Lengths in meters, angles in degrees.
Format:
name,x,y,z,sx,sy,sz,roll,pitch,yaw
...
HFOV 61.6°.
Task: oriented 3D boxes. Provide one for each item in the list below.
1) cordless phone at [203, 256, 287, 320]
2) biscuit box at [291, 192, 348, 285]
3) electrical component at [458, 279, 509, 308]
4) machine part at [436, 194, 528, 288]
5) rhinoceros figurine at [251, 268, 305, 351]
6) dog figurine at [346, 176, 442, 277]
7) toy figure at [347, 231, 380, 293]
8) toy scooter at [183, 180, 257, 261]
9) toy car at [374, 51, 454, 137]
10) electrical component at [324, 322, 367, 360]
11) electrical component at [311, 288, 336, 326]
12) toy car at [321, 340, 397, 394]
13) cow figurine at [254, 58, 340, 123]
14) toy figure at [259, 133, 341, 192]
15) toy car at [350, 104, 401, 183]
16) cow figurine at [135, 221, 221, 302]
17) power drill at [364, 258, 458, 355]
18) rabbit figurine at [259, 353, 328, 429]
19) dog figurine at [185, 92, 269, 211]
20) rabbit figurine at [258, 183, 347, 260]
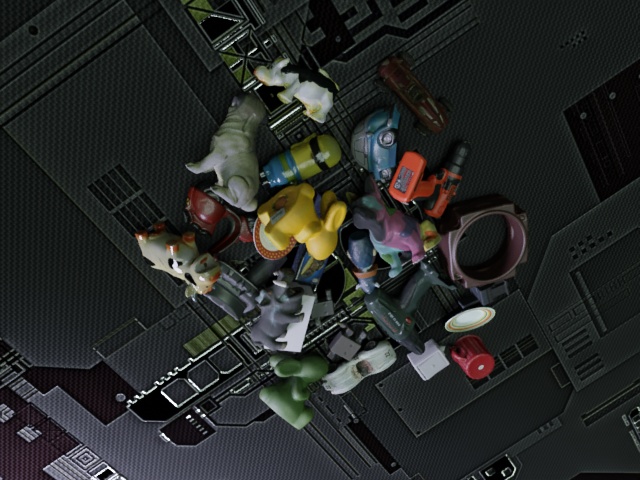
name,x,y,z,sx,sy,sz,roll,pitch,yaw
cordless phone,-0.171,0.071,1.201,0.184,0.089,0.146,-48,114,-2
biscuit box,-0.002,-0.004,1.204,0.059,0.063,0.202,14,109,-18
electrical component,0.401,0.124,1.339,0.119,0.075,0.047,-20,116,-1
machine part,0.388,0.003,1.279,0.201,0.087,0.201,-13,116,-7
rhinoceros figurine,-0.092,0.150,1.178,0.112,0.073,0.190,21,108,-8
dog figurine,0.156,-0.043,1.200,0.108,0.191,0.219,-34,92,42
toy figure,0.105,0.053,1.253,0.058,0.064,0.154,-39,127,-37
toy scooter,-0.219,-0.029,1.131,0.183,0.075,0.135,39,84,-29
toy car,0.202,-0.302,1.132,0.202,0.053,0.089,42,95,-22
electrical component,0.058,0.251,1.331,0.078,0.045,0.102,26,104,-18
electrical component,0.006,0.162,1.297,0.063,0.021,0.093,-10,113,-9
toy car,0.098,0.322,1.364,0.202,0.056,0.073,-31,115,1
cow figurine,-0.044,-0.313,1.064,0.167,0.068,0.098,30,97,-25
toy figure,-0.042,-0.156,1.117,0.180,0.089,0.082,-23,117,-3
toy car,0.116,-0.205,1.134,0.103,0.109,0.161,8,129,11
cow figurine,-0.285,0.046,1.107,0.085,0.195,0.127,-39,136,-44
power drill,0.237,0.158,1.321,0.232,0.086,0.207,38,107,-21
rabbit figurine,-0.061,0.344,1.326,0.159,0.121,0.170,44,80,-17
dog figurine,-0.145,-0.174,1.063,0.172,0.121,0.190,41,98,-14
rabbit figurine,-0.022,-0.035,1.111,0.162,0.122,0.173,-43,121,1
